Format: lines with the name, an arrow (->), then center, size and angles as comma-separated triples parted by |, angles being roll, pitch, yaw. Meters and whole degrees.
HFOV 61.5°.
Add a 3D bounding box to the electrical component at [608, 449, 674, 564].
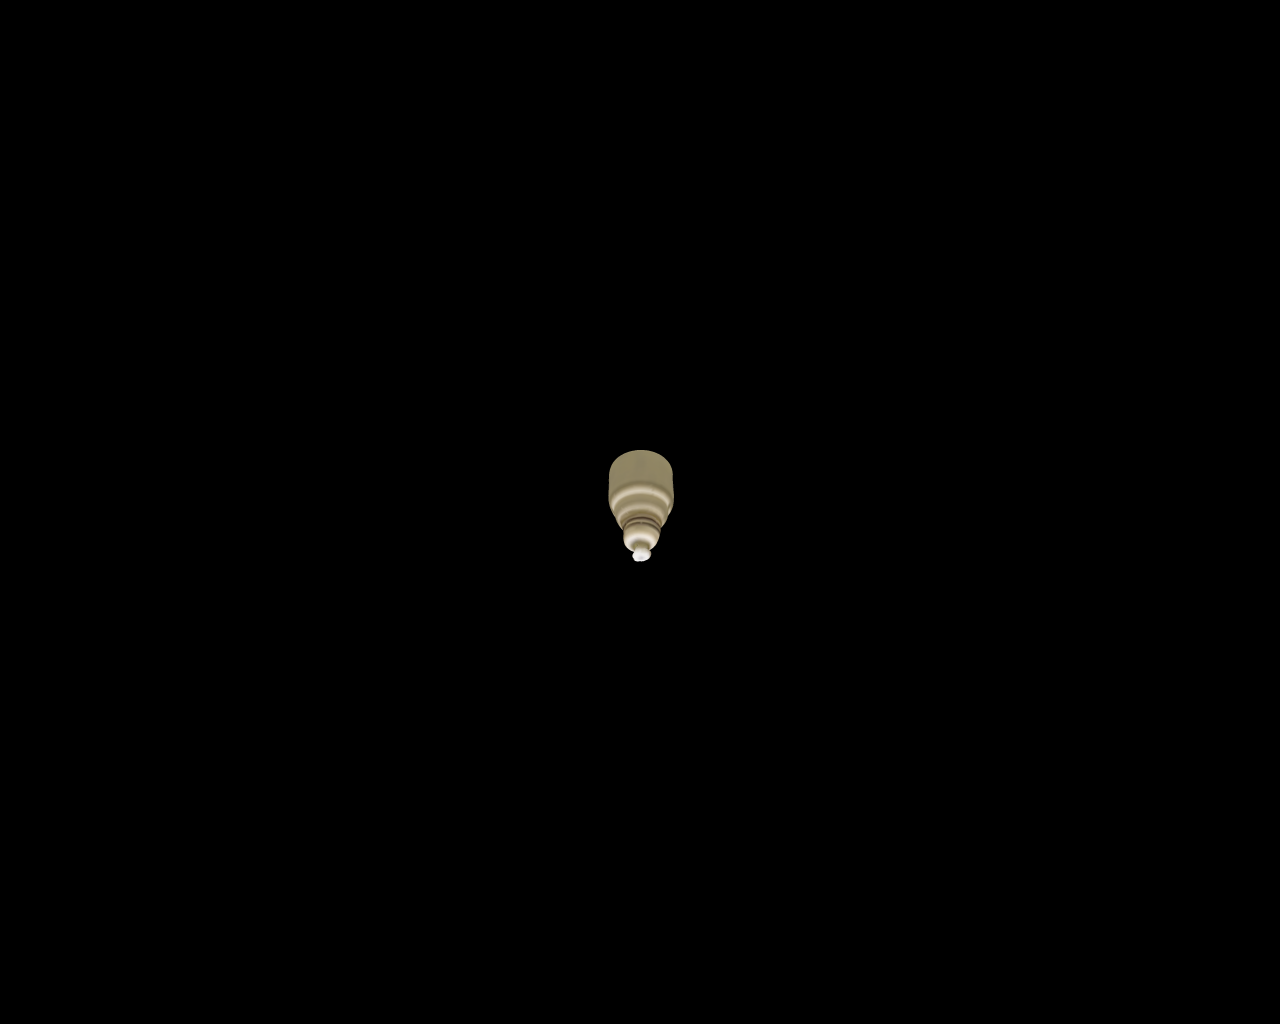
electrical component -> 0.001, -0.003, 0.650 | 0.040, 0.078, 0.040 | 0, -42, 0
